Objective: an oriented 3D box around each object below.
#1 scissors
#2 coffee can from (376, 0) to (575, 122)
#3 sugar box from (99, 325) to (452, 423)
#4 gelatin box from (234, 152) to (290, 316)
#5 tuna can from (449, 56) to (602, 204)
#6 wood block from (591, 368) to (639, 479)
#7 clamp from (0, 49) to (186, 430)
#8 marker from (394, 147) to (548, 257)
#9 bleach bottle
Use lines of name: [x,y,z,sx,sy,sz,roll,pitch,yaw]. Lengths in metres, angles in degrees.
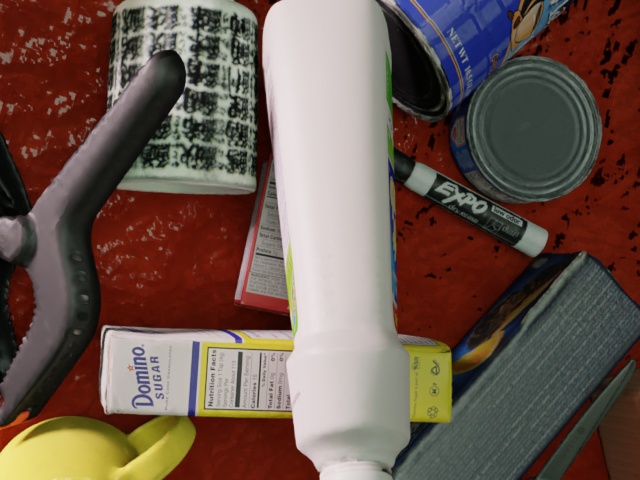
scissors: [0.131,0.166,0.619,0.202,0.016,0.096,-41,107,1]
coffee can: [0.085,-0.149,0.596,0.140,0.103,0.103,-41,97,-11]
sugar box: [-0.027,0.071,0.566,0.176,0.093,0.048,1,88,-12]
gelatin box: [-0.004,0.001,0.607,0.073,0.030,0.089,12,85,-11]
tuna can: [0.122,-0.064,0.637,0.086,0.034,0.086,1,88,-13]
wood block: [0.240,0.118,0.569,0.090,0.206,0.091,-13,90,-14]
clamp: [-0.157,-0.009,0.548,0.165,0.036,0.210,19,101,27]
marker: [0.080,-0.025,0.633,0.121,0.020,0.020,28,82,-11]
bleach bottle: [0.010,0.008,0.510,0.068,0.102,0.251,-4,62,1]
